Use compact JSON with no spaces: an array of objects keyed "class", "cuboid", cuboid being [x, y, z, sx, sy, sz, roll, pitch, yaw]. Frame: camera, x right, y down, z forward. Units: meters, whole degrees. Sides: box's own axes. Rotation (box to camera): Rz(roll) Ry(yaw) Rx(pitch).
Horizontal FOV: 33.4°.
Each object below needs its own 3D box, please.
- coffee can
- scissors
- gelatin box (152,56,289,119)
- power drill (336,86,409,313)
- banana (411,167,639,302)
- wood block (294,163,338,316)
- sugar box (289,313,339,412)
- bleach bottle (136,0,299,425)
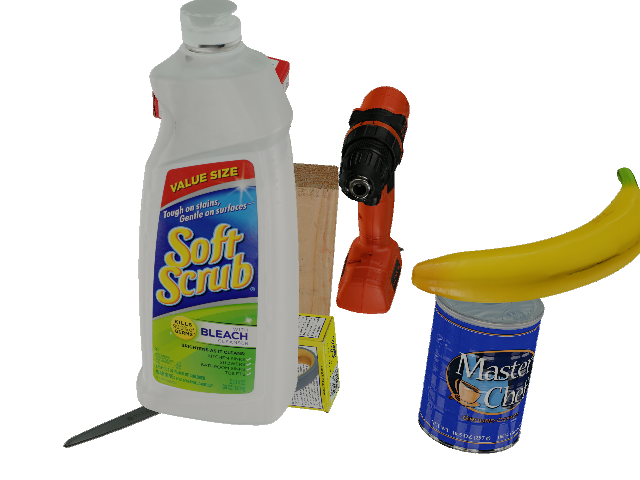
[{"class":"coffee can","cuboid":[0.154,0.119,1.034,0.103,0.140,0.103,5,22,-2]},{"class":"scissors","cuboid":[-0.101,0.104,0.815,0.201,0.016,0.096,-10,34,-17]},{"class":"gelatin box","cuboid":[-0.077,-0.117,0.832,0.089,0.073,0.030,15,-40,8]},{"class":"power drill","cuboid":[0.048,-0.029,0.982,0.057,0.188,0.184,9,31,9]},{"class":"banana","cuboid":[0.157,0.007,0.715,0.197,0.037,0.070,-22,34,-24]},{"class":"wood block","cuboid":[-0.027,0.010,1.400,0.090,0.206,0.091,3,24,-2]},{"class":"sugar box","cuboid":[-0.073,0.110,1.029,0.176,0.093,0.048,7,35,16]},{"class":"bleach bottle","cuboid":[-0.064,-0.013,0.610,0.103,0.251,0.068,7,31,13]}]
